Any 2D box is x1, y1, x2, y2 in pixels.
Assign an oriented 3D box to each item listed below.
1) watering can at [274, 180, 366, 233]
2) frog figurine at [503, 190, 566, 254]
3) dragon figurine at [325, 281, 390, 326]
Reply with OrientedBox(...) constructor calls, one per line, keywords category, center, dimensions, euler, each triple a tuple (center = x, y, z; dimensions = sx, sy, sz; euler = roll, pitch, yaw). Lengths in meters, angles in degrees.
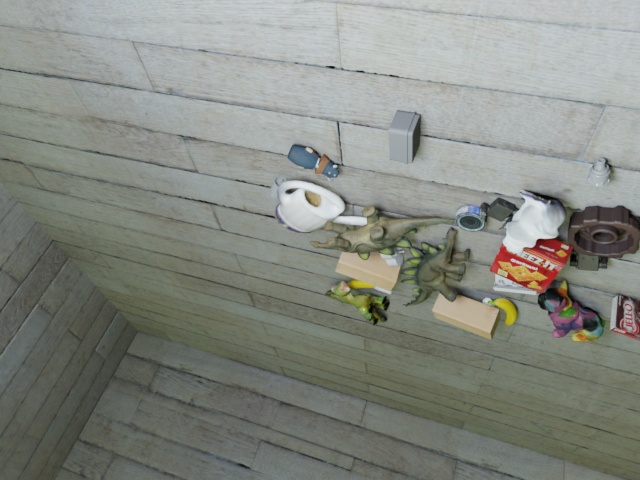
OrientedBox(category="watering can", center=(0.005, -0.082, 1.623), dimensions=(0.345, 0.106, 0.221), euler=(27, -33, -24))
OrientedBox(category="frog figurine", center=(0.538, -0.036, 1.293), dimensions=(0.123, 0.157, 0.139), euler=(3, 18, -28))
OrientedBox(category="dragon figurine", center=(0.140, 0.246, 2.052), dimensions=(0.244, 0.124, 0.403), euler=(22, -15, 19))
